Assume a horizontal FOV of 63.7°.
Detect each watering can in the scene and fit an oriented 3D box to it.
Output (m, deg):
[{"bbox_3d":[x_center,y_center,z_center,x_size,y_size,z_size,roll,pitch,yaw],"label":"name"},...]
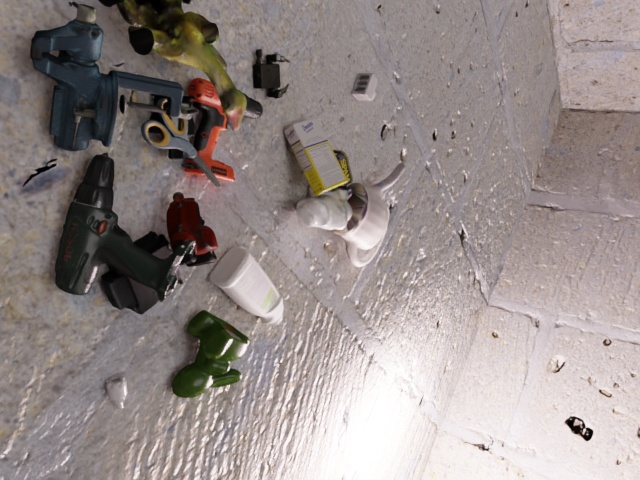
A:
[{"bbox_3d":[0.141,-0.098,1.475,0.104,0.351,0.222,12,-12,38],"label":"watering can"}]

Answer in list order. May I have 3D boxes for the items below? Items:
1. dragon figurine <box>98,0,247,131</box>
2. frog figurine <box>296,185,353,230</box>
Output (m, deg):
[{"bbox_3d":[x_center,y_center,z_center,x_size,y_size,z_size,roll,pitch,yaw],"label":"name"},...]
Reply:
[{"bbox_3d":[-0.247,-0.363,0.856,0.122,0.411,0.243,-34,-2,4],"label":"dragon figurine"},{"bbox_3d":[0.004,-0.064,1.272,0.137,0.120,0.163,23,40,4],"label":"frog figurine"}]
